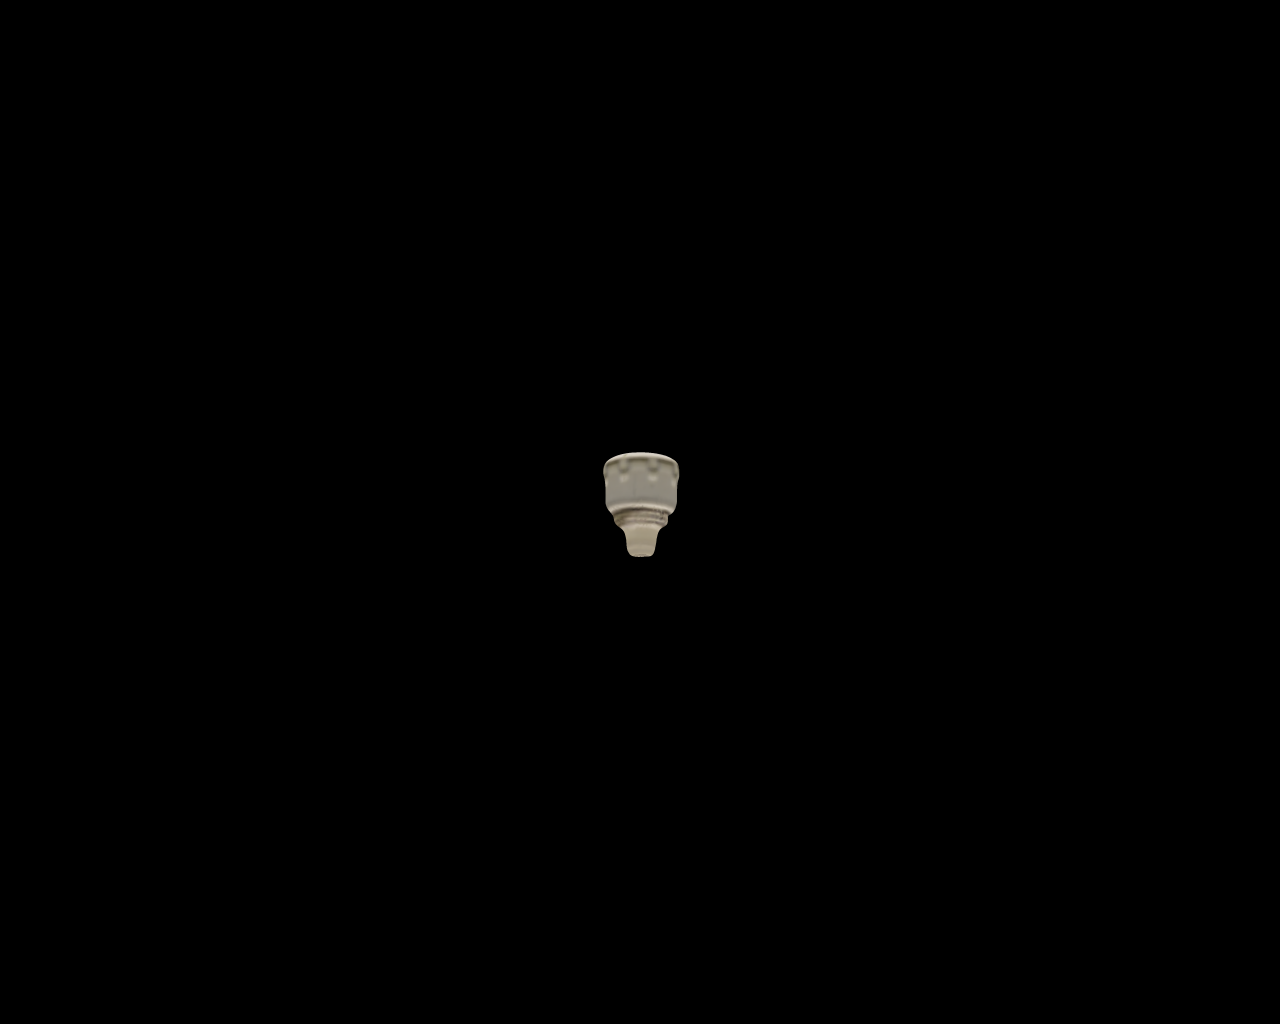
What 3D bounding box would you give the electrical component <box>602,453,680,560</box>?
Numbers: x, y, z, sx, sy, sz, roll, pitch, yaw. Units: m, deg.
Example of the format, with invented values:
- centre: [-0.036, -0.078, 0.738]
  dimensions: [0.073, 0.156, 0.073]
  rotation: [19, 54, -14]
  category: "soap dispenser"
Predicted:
- centre: [0.001, -0.003, 0.650]
  dimensions: [0.048, 0.062, 0.048]
  rotation: [0, -13, 0]
  category: "electrical component"
